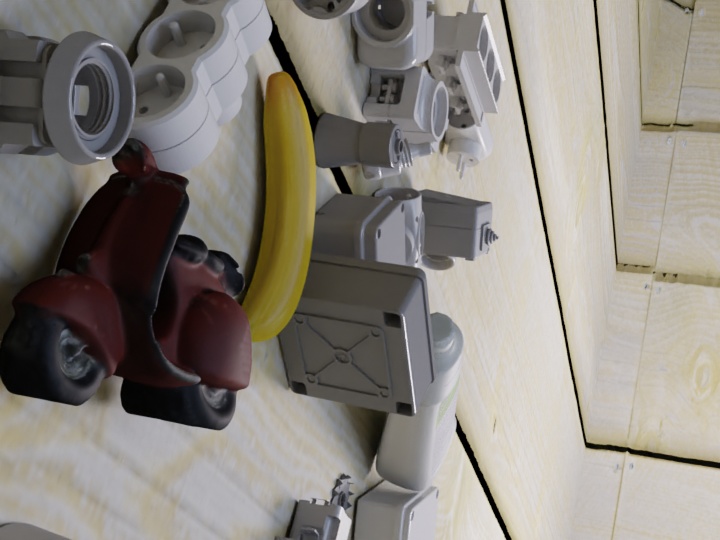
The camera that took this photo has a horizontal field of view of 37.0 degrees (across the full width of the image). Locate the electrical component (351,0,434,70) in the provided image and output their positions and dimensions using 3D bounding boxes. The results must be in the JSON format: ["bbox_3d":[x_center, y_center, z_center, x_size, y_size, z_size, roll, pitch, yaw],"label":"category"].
[{"bbox_3d":[0.028,-0.217,0.898,0.059,0.054,0.095,-41,134,-62],"label":"electrical component"}]

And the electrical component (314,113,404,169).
[{"bbox_3d":[0.001,-0.099,0.844,0.044,0.065,0.044,7,90,-71],"label":"electrical component"}]

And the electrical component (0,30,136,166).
[{"bbox_3d":[-0.137,-0.076,0.473,0.078,0.057,0.058,-11,107,-70],"label":"electrical component"}]

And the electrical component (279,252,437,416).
[{"bbox_3d":[-0.003,0.048,0.817,0.056,0.109,0.108,-58,149,-45],"label":"electrical component"}]

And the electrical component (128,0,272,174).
[{"bbox_3d":[-0.089,-0.104,0.606,0.073,0.052,0.138,72,31,-51],"label":"electrical component"}]

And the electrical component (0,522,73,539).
[{"bbox_3d":[-0.151,0.181,0.514,0.108,0.060,0.108,7,90,-70],"label":"electrical component"}]

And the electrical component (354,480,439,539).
[{"bbox_3d":[0.034,0.273,1.077,0.109,0.056,0.108,-6,103,-70],"label":"electrical component"}]

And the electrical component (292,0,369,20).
[{"bbox_3d":[-0.019,-0.208,0.770,0.047,0.055,0.055,-41,135,-67],"label":"electrical component"}]

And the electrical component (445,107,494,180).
[{"bbox_3d":[0.117,-0.140,1.189,0.077,0.044,0.079,54,46,-63],"label":"electrical component"}]

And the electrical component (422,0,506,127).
[{"bbox_3d":[0.107,-0.212,1.108,0.121,0.063,0.078,53,47,-63],"label":"electrical component"}]

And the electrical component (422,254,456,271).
[{"bbox_3d":[0.084,-0.028,1.145,0.040,0.040,0.046,66,30,-56],"label":"electrical component"}]

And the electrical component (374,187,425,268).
[{"bbox_3d":[0.032,-0.027,0.978,0.079,0.044,0.077,-65,155,-66],"label":"electrical component"}]

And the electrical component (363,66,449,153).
[{"bbox_3d":[0.045,-0.144,0.968,0.089,0.056,0.050,41,58,-67],"label":"electrical component"}]

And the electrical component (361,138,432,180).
[{"bbox_3d":[0.031,-0.099,0.927,0.035,0.061,0.035,169,-90,-89],"label":"electrical component"}]

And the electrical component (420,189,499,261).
[{"bbox_3d":[0.092,-0.046,1.072,0.062,0.096,0.061,-22,116,-68],"label":"electrical component"}]

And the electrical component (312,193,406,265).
[{"bbox_3d":[0.000,0.000,0.887,0.078,0.057,0.113,-49,141,-58],"label":"electrical component"}]

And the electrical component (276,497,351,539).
[{"bbox_3d":[-0.036,0.226,0.887,0.081,0.042,0.063,68,31,-55],"label":"electrical component"}]
